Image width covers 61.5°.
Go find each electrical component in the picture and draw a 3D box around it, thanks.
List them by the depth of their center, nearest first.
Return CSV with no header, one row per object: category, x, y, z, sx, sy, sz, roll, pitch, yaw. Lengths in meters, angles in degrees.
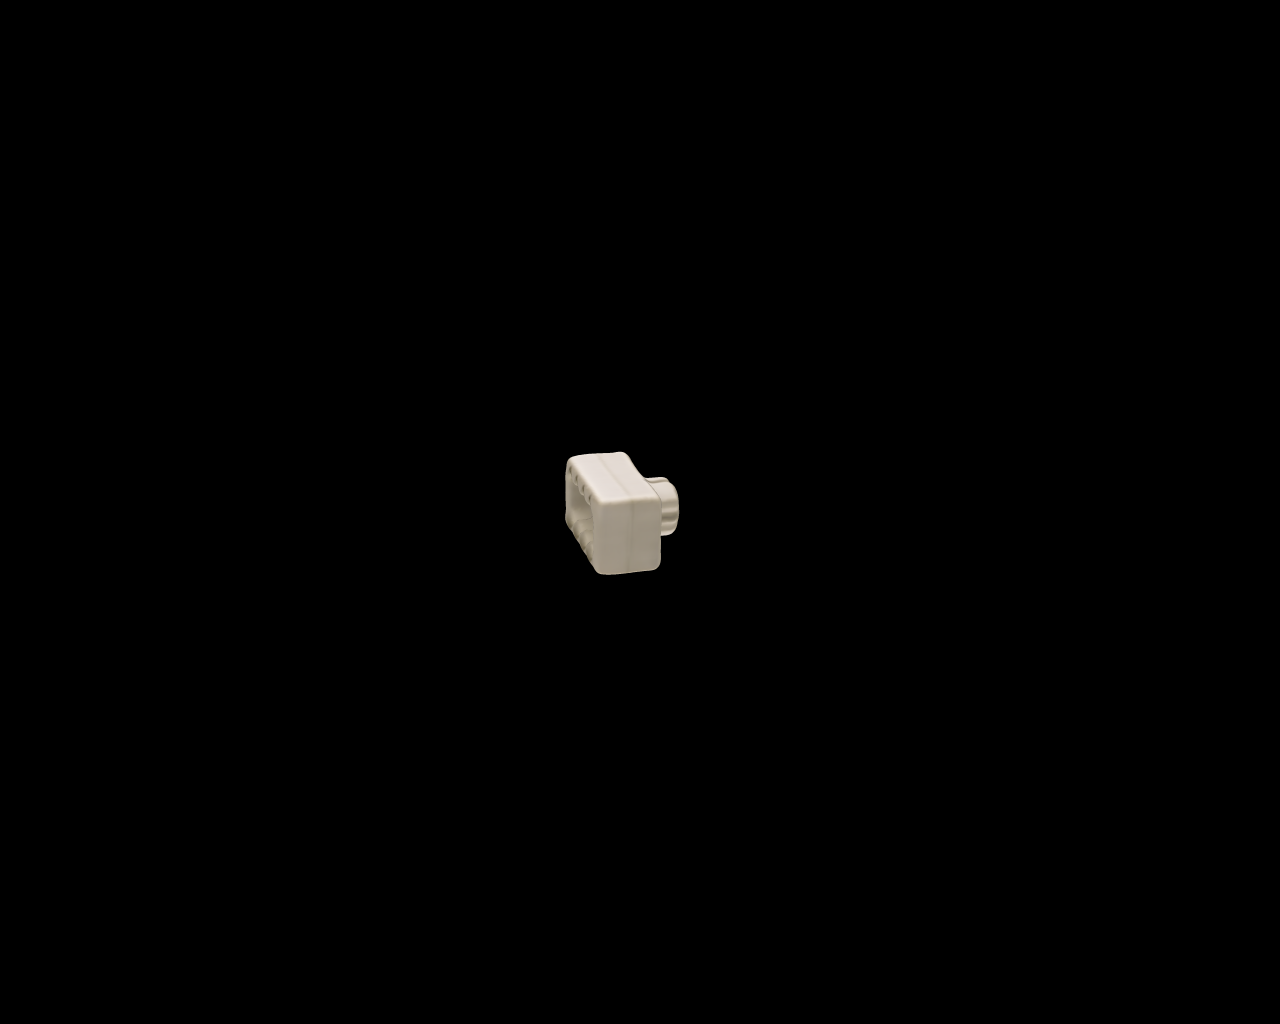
electrical component,0.001,-0.003,0.650,0.076,0.047,0.083,-6,23,-14
